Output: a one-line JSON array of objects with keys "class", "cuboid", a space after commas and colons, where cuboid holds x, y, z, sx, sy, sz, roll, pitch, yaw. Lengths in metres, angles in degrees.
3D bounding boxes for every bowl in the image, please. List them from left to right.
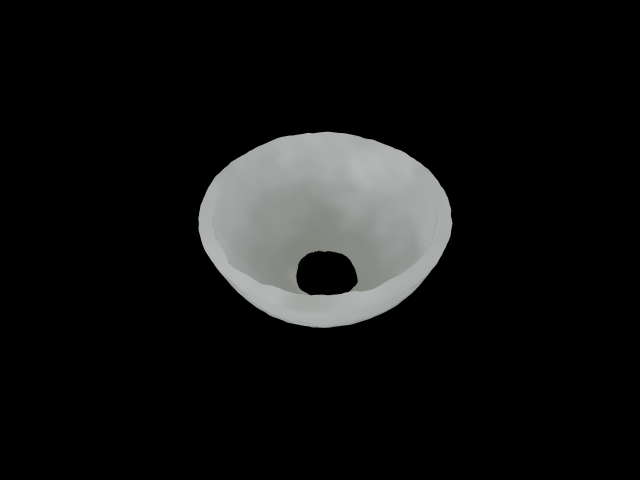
[{"class": "bowl", "cuboid": [0.004, 0.001, 0.400, 0.167, 0.075, 0.167, 0, 46, 0]}]
